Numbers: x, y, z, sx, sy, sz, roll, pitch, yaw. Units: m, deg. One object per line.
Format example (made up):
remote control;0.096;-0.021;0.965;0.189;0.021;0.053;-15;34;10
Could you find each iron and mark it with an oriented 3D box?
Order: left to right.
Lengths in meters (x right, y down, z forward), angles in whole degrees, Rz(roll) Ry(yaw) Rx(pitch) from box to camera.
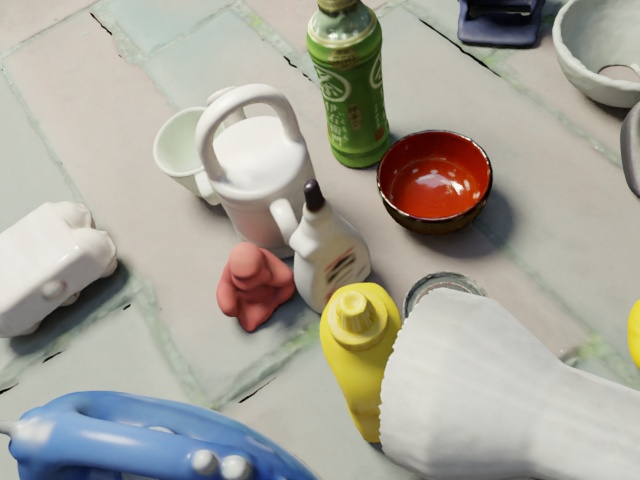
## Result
iron;-0.123;0.172;0.446;0.257;0.142;0.118;3;60;12

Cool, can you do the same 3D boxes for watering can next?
watering can;-0.063;-0.075;0.551;0.172;0.194;0.101;37;72;27

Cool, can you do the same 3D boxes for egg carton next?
egg carton;-0.293;0.030;0.603;0.150;0.069;0.107;-40;61;-14

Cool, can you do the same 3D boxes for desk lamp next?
desk lamp;0.148;0.135;0.377;0.202;0.214;0.118;20;65;21

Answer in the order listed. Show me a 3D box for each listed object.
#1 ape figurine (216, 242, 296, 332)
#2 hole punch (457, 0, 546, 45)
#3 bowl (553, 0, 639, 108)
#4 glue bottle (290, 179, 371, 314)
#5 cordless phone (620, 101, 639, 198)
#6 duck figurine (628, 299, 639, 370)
ape figurine;-0.065;0.035;0.546;0.077;0.092;0.076;-6;59;7
hole punch;0.219;-0.303;0.696;0.108;0.091;0.101;8;61;15
bowl;0.335;-0.201;0.624;0.167;0.075;0.167;-4;59;8
glue bottle;0.005;0.002;0.505;0.078;0.173;0.037;-43;61;-15
cordless phone;0.358;-0.120;0.507;0.147;0.185;0.094;-12;58;3
duck figurine;0.302;0.064;0.466;0.077;0.086;0.105;26;67;23
